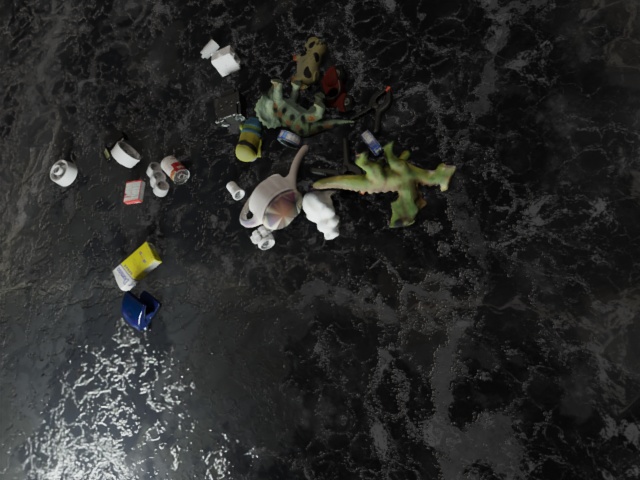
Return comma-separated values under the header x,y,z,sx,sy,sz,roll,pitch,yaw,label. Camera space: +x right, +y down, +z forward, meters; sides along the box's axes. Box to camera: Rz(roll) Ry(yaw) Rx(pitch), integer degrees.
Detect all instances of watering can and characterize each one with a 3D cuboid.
x,y,z,sx,sy,sz,roll,pitch,yaw,label
-0.126,-0.165,1.695,0.348,0.102,0.228,-46,38,-1,watering can

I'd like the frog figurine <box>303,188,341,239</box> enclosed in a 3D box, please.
x,y,z,sx,sy,sz,roll,pitch,yaw,label
0.005,-0.082,1.620,0.136,0.122,0.161,-11,75,55,frog figurine

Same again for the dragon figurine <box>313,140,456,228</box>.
x,y,z,sx,sy,sz,roll,pitch,yaw,label
0.206,-0.151,1.542,0.410,0.120,0.246,-24,71,2,dragon figurine
